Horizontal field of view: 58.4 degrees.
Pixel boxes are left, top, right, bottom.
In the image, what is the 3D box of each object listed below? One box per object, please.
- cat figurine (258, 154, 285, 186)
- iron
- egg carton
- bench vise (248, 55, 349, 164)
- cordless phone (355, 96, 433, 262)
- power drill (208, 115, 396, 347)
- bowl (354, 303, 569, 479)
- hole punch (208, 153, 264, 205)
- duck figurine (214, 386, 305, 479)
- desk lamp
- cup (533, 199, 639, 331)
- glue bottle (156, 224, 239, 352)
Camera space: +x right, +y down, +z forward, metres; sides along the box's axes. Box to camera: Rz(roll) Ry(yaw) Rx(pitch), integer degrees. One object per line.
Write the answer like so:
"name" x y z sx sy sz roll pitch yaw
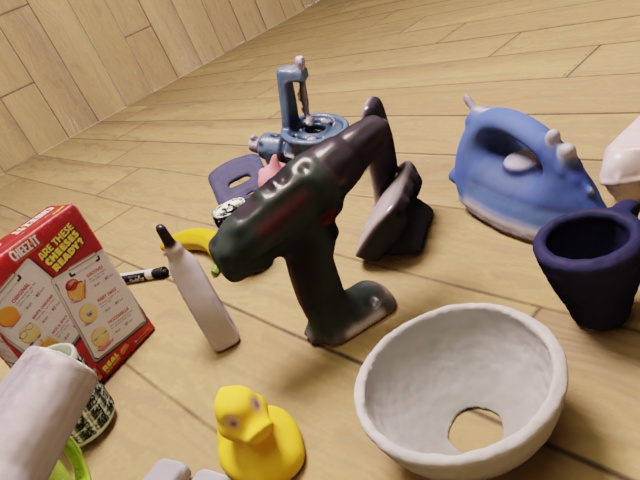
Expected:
"cat figurine" -0.059 -0.075 0.904 0.067 0.118 0.127 -24 28 0
"iron" 0.247 -0.090 0.674 0.119 0.142 0.257 -28 28 -8
"egg carton" 0.395 -0.097 0.652 0.150 0.069 0.107 -39 31 -26
"bench vise" -0.050 -0.199 1.004 0.207 0.220 0.121 -15 29 15
"cordless phone" 0.074 -0.079 0.738 0.094 0.185 0.147 -10 31 23
"power drill" 0.006 0.002 0.624 0.230 0.209 0.075 -31 29 -13
"bowl" 0.116 0.131 0.461 0.167 0.075 0.167 -18 28 10
"hole punch" -0.134 -0.093 1.020 0.108 0.091 0.101 -26 28 -5
"duck figurine" -0.068 0.168 0.524 0.078 0.086 0.104 -37 31 -23
"desk lamp" -0.198 0.200 0.430 0.117 0.214 0.203 -2 35 34
"cup" 0.255 0.025 0.518 0.118 0.095 0.091 -36 31 -23
"glue bottle" -0.153 0.052 0.696 0.037 0.173 0.078 -28 28 -8
